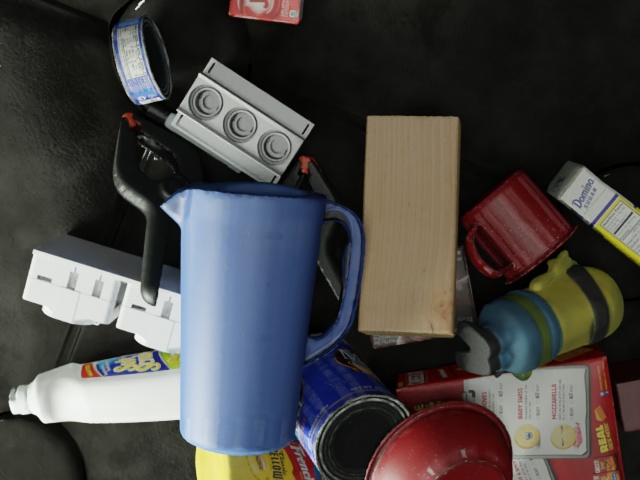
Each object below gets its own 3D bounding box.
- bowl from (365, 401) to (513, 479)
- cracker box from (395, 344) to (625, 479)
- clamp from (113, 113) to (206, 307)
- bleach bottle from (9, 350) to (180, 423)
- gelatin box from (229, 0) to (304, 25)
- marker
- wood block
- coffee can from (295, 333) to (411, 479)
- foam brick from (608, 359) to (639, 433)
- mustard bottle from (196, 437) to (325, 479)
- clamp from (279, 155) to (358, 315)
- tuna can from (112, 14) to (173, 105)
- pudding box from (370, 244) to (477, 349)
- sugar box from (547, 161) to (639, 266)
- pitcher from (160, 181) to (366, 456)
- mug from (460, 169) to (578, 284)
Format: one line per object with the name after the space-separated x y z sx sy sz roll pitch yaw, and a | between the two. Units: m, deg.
0.125 0.237 1.016 0.162 0.055 0.162 -7 111 -19 | bowl
0.196 0.206 1.103 0.214 0.072 0.164 -10 97 6 | cracker box
-0.137 -0.044 1.077 0.164 0.036 0.210 -17 66 -26 | clamp
-0.199 0.155 1.107 0.251 0.102 0.068 -8 106 5 | bleach bottle
-0.051 -0.265 1.072 0.073 0.030 0.089 8 99 3 | gelatin box
-0.130 -0.108 1.106 0.121 0.020 0.020 32 99 -1 | marker
0.090 -0.011 1.041 0.091 0.090 0.206 1 83 8 | wood block
0.017 0.167 1.060 0.102 0.140 0.103 -8 112 -20 | coffee can
0.323 0.156 1.083 0.051 0.078 0.053 -11 97 7 | foam brick
-0.033 0.240 1.093 0.058 0.191 0.096 -40 50 36 | mustard bottle
-0.007 0.001 1.103 0.120 0.039 0.171 11 99 3 | clamp
-0.177 -0.179 1.066 0.034 0.086 0.086 -12 97 7 | tuna can
0.100 0.057 1.103 0.113 0.039 0.090 -11 95 4 | pudding box
0.308 -0.008 1.053 0.176 0.093 0.048 35 98 -1 | sugar box
-0.057 0.068 0.981 0.149 0.144 0.243 9 99 34 | pitcher
0.186 -0.009 1.056 0.117 0.093 0.081 -40 88 -31 | mug
